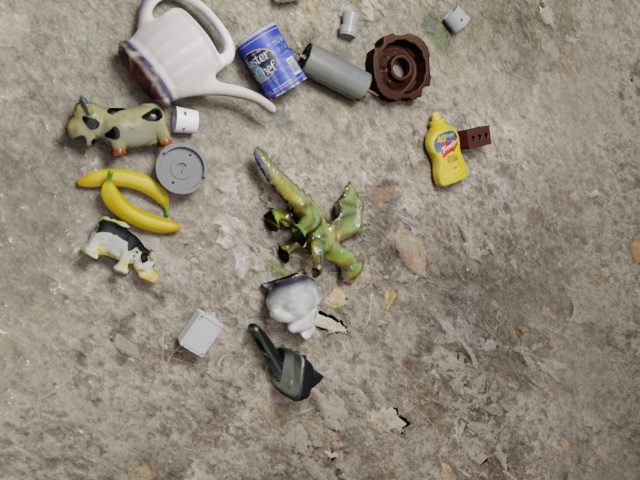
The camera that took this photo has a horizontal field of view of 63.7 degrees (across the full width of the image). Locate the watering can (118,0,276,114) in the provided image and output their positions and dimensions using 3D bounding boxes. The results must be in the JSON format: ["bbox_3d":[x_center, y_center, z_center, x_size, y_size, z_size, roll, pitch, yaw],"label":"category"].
[{"bbox_3d":[-0.266,-0.360,1.083,0.226,0.104,0.346,-41,98,-14],"label":"watering can"}]

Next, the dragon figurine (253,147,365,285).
[{"bbox_3d":[0.004,-0.063,1.245,0.246,0.122,0.406,-29,107,-36],"label":"dragon figurine"}]

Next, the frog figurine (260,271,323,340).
[{"bbox_3d":[-0.054,0.161,1.209,0.138,0.121,0.159,-18,90,-39],"label":"frog figurine"}]
